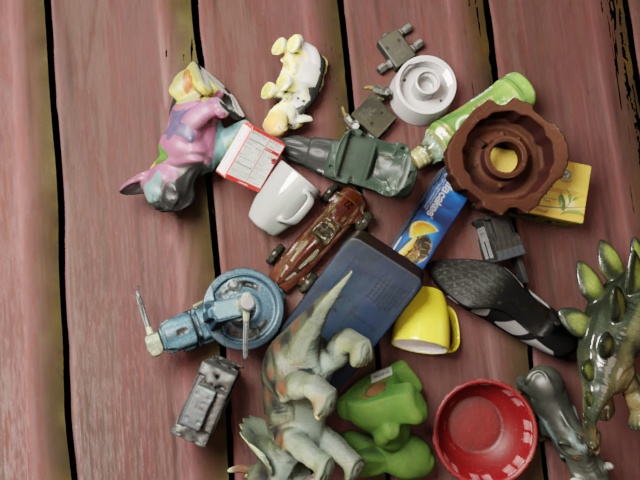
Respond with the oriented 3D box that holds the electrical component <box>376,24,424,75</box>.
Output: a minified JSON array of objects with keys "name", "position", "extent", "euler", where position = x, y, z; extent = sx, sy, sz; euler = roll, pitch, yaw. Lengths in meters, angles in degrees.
[{"name":"electrical component","position":[0.128,-0.324,0.914],"extent":[0.094,0.021,0.063],"euler":[-35,86,-3]}]

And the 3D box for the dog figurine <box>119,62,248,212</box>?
[{"name":"dog figurine","position":[-0.222,-0.147,0.848],"extent":[0.219,0.108,0.192],"euler":[-40,59,10]}]

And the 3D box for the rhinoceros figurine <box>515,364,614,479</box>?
[{"name":"rhinoceros figurine","position":[0.375,0.281,0.819],"extent":[0.073,0.112,0.190],"euler":[-22,78,-5]}]

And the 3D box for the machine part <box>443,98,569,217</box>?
[{"name":"machine part","position":[0.276,-0.122,0.812],"extent":[0.179,0.056,0.179],"euler":[0,86,-1]}]

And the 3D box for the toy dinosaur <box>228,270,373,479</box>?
[{"name":"toy dinosaur","position":[-0.032,0.213,0.752],"extent":[0.192,0.131,0.404],"euler":[16,104,38]}]

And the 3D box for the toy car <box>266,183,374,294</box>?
[{"name":"toy car","position":[-0.002,-0.003,0.869],"extent":[0.089,0.053,0.202],"euler":[43,84,0]}]

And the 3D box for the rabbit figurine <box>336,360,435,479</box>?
[{"name":"rabbit figurine","position":[0.107,0.299,0.813],"extent":[0.159,0.121,0.170],"euler":[-26,100,1]}]

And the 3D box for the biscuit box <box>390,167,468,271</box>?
[{"name":"biscuit box","position":[0.172,-0.023,0.867],"extent":[0.059,0.063,0.202],"euler":[33,86,1]}]

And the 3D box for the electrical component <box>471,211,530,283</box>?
[{"name":"electrical component","position":[0.291,0.016,0.861],"extent":[0.048,0.075,0.119],"euler":[-15,88,-3]}]

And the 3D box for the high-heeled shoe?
[{"name":"high-heeled shoe","position":[0.293,0.107,0.868],"extent":[0.249,0.145,0.086],"euler":[29,81,29]}]

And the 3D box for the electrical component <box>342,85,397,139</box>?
[{"name":"electrical component","position":[0.083,-0.207,0.891],"extent":[0.102,0.045,0.078],"euler":[-41,85,-4]}]

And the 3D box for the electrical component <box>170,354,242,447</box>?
[{"name":"electrical component","position":[-0.167,0.237,0.801],"extent":[0.058,0.134,0.115],"euler":[22,83,0]}]

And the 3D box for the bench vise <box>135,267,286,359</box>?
[{"name":"bench vise","position":[-0.145,0.107,0.772],"extent":[0.224,0.240,0.129],"euler":[-7,81,-18]}]

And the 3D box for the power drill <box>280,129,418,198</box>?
[{"name":"power drill","position":[0.045,-0.114,0.804],"extent":[0.232,0.207,0.086],"euler":[16,89,-7]}]

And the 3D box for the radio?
[{"name":"radio","position":[0.041,0.106,0.816],"extent":[0.131,0.073,0.229],"euler":[37,103,4]}]

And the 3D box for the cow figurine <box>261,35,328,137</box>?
[{"name":"cow figurine","position":[-0.040,-0.238,0.876],"extent":[0.098,0.068,0.167],"euler":[19,80,-42]}]

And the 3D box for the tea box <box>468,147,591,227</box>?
[{"name":"tea box","position":[0.338,-0.084,0.873],"extent":[0.170,0.068,0.098],"euler":[10,85,1]}]

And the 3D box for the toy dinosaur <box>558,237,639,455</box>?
[{"name":"toy dinosaur","position":[0.459,0.105,0.798],"extent":[0.471,0.105,0.198],"euler":[-48,115,-35]}]

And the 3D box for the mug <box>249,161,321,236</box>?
[{"name":"mug","position":[-0.055,-0.055,0.851],"extent":[0.107,0.080,0.110],"euler":[-50,45,6]}]
